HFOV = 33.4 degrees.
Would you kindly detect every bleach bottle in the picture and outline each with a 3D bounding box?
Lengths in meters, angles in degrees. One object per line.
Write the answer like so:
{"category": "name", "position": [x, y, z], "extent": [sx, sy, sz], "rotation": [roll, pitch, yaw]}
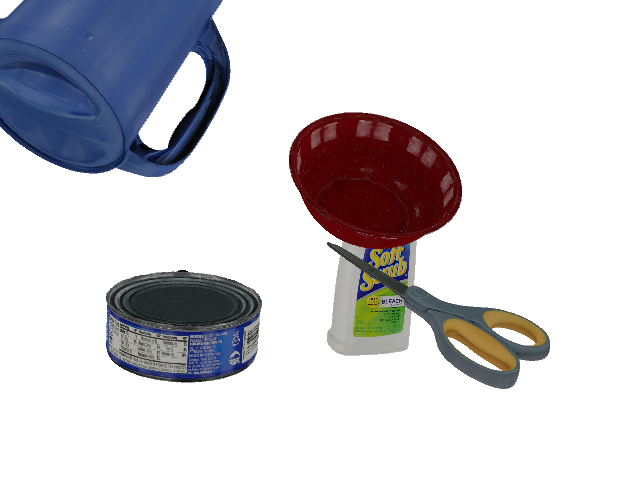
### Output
{"category": "bleach bottle", "position": [0.065, 0.009, 1.283], "extent": [0.102, 0.251, 0.068], "rotation": [-2, 16, -17]}

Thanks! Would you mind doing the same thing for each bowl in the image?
{"category": "bowl", "position": [0.045, -0.045, 0.981], "extent": [0.162, 0.162, 0.055], "rotation": [0, -42, -16]}

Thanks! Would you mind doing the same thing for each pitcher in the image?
{"category": "pitcher", "position": [-0.147, -0.173, 0.848], "extent": [0.145, 0.242, 0.149], "rotation": [11, -37, 26]}

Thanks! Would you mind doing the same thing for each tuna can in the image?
{"category": "tuna can", "position": [-0.076, 0.047, 0.594], "extent": [0.086, 0.034, 0.086], "rotation": [4, 17, -2]}

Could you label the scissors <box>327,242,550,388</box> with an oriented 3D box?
{"category": "scissors", "position": [0.094, 0.046, 0.811], "extent": [0.096, 0.016, 0.202], "rotation": [-6, 32, -30]}

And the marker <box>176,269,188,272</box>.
{"category": "marker", "position": [-0.140, 0.059, 1.021], "extent": [0.020, 0.020, 0.121], "rotation": [0, 22, 2]}
